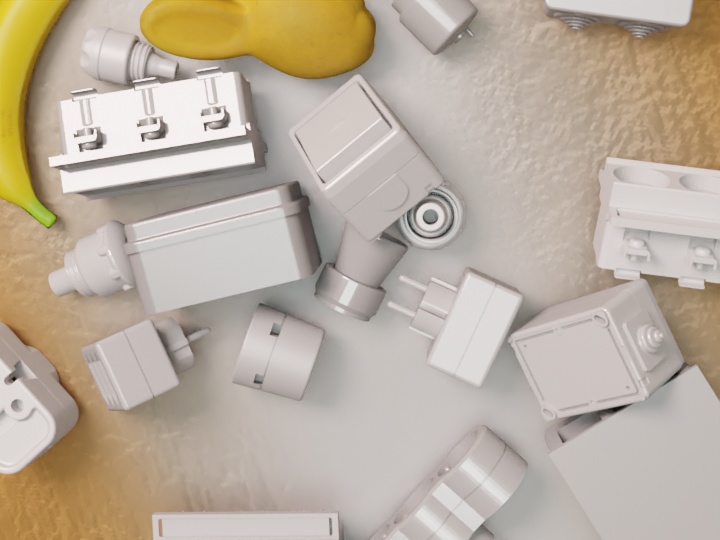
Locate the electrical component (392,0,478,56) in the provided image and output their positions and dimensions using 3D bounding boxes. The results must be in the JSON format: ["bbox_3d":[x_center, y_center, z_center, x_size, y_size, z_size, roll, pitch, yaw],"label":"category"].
[{"bbox_3d":[0.039,-0.173,0.685,0.078,0.040,0.040,45,96,0],"label":"electrical component"}]

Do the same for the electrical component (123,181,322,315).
[{"bbox_3d":[-0.086,-0.016,0.689,0.113,0.078,0.057,-13,97,5],"label":"electrical component"}]

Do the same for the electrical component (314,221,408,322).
[{"bbox_3d":[0.000,0.000,0.701,0.045,0.045,0.055,26,97,1],"label":"electrical component"}]

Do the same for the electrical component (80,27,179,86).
[{"bbox_3d":[-0.150,-0.137,0.705,0.061,0.035,0.035,13,96,0],"label":"electrical component"}]

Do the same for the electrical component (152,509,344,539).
[{"bbox_3d":[-0.072,0.195,0.712,0.121,0.063,0.078,-2,95,5],"label":"electrical component"}]

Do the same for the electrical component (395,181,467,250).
[{"bbox_3d":[0.045,-0.035,0.686,0.048,0.062,0.048,0,95,4],"label":"electrical component"}]

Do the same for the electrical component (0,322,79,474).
[{"bbox_3d":[-0.238,0.082,0.716,0.054,0.059,0.095,-42,91,6],"label":"electrical component"}]

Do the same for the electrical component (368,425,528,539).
[{"bbox_3d":[0.063,0.176,0.707,0.074,0.052,0.138,42,97,0],"label":"electrical component"}]

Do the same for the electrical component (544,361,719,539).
[{"bbox_3d":[0.213,0.162,0.692,0.105,0.060,0.186,-32,92,6],"label":"electrical component"}]

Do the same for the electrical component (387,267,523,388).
[{"bbox_3d":[0.057,0.029,0.698,0.077,0.047,0.065,24,96,2],"label":"electrical component"}]

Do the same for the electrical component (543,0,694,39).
[{"bbox_3d":[0.163,-0.198,0.671,0.100,0.048,0.099,8,95,3],"label":"electrical component"}]

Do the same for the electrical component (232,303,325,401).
[{"bbox_3d":[-0.053,0.055,0.705,0.047,0.055,0.055,19,96,-2],"label":"electrical component"}]

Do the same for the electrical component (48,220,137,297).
[{"bbox_3d":[-0.176,-0.002,0.714,0.062,0.048,0.048,-23,93,12],"label":"electrical component"}]

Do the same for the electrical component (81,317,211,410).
[{"bbox_3d":[-0.135,0.055,0.709,0.077,0.066,0.047,-25,93,-23],"label":"electrical component"}]

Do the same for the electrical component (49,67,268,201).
[{"bbox_3d":[-0.127,-0.086,0.686,0.121,0.079,0.063,-9,88,5],"label":"electrical component"}]

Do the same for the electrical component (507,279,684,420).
[{"bbox_3d":[0.153,0.047,0.669,0.096,0.061,0.061,-23,94,48],"label":"electrical component"}]

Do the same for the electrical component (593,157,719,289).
[{"bbox_3d":[0.212,-0.027,0.674,0.121,0.078,0.063,7,117,3],"label":"electrical component"}]

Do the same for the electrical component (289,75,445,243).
[{"bbox_3d":[-0.002,-0.076,0.672,0.062,0.096,0.061,-39,129,7],"label":"electrical component"}]
